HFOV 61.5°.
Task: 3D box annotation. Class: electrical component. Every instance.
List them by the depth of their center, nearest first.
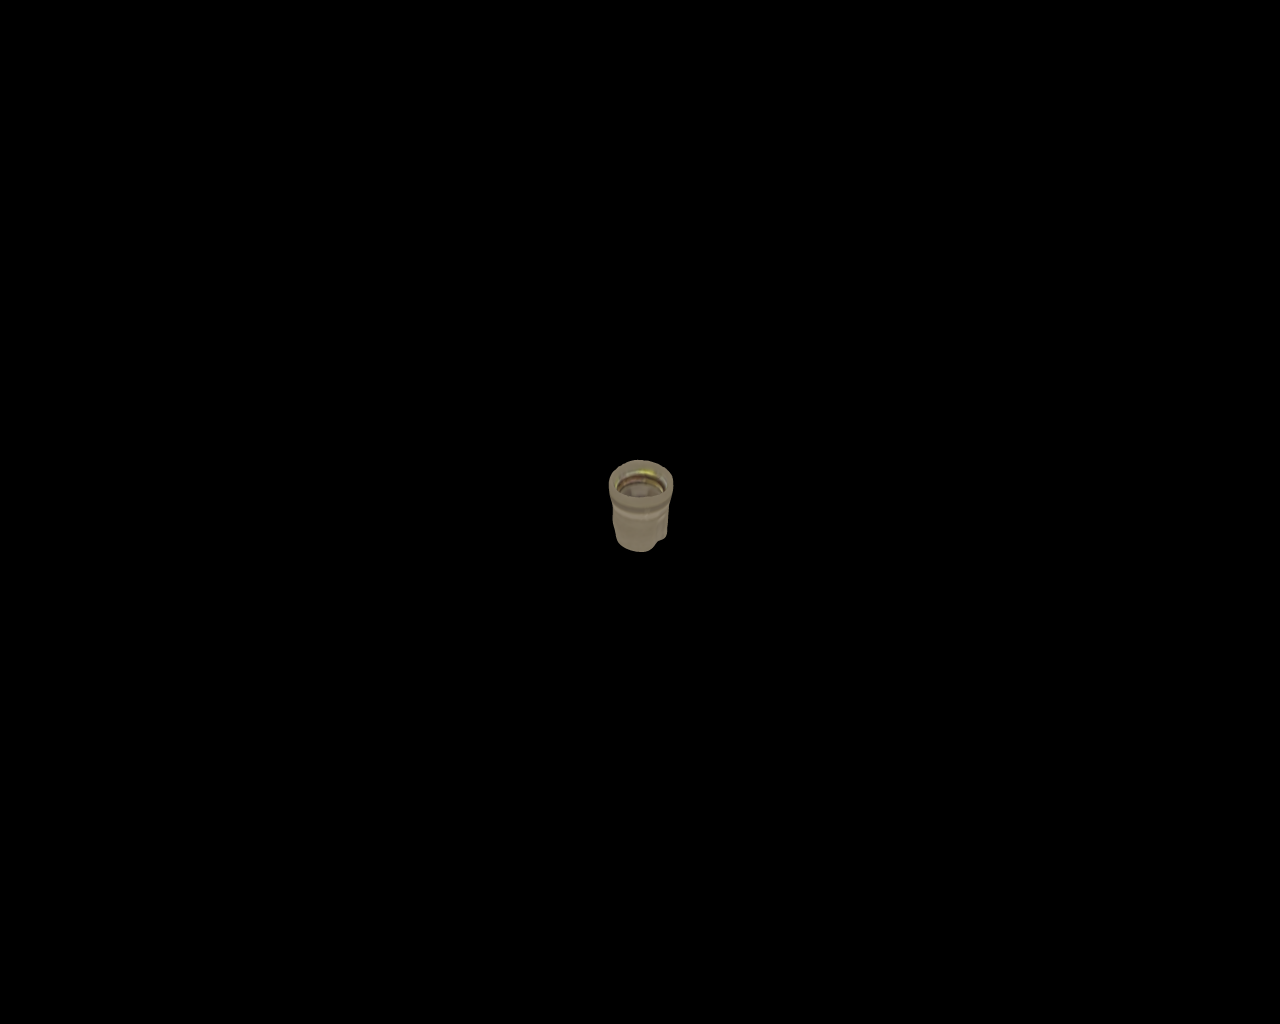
[{"bbox_3d":[0.001,-0.003,0.650,0.040,0.046,0.040,0,38,0],"label":"electrical component"}]
